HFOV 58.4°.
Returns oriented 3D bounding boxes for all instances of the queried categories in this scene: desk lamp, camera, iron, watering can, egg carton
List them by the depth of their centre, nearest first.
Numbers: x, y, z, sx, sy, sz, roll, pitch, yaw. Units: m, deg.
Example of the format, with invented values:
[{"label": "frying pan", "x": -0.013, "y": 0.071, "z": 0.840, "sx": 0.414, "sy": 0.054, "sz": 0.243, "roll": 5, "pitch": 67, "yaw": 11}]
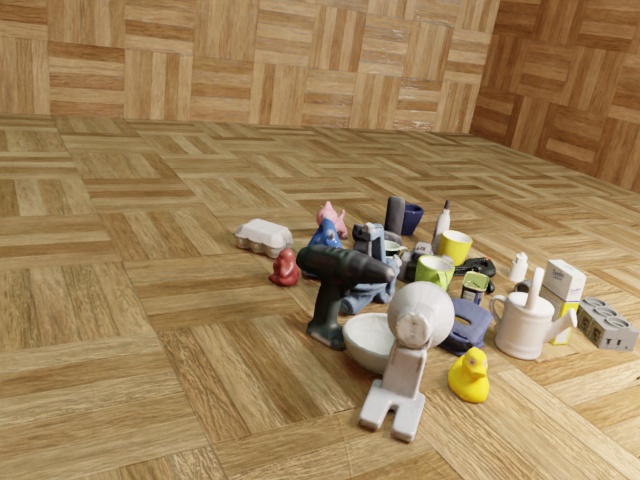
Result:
[{"label": "desk lamp", "x": 0.155, "y": 0.194, "z": 0.988, "sx": 0.117, "sy": 0.213, "sz": 0.203, "roll": 14, "pitch": 22, "yaw": 14}, {"label": "watering can", "x": 0.459, "y": 0.153, "z": 1.239, "sx": 0.173, "sy": 0.194, "sz": 0.101, "roll": 10, "pitch": 21, "yaw": 3}, {"label": "iron", "x": 0.014, "y": 0.005, "z": 1.508, "sx": 0.119, "sy": 0.141, "sz": 0.258, "roll": 6, "pitch": 22, "yaw": -8}, {"label": "camera", "x": 0.290, "y": 0.056, "z": 1.545, "sx": 0.143, "sy": 0.101, "sz": 0.137, "roll": 13, "pitch": 22, "yaw": 11}, {"label": "egg carton", "x": -0.153, "y": -0.006, "z": 1.569, "sx": 0.150, "sy": 0.069, "sz": 0.107, "roll": 16, "pitch": 23, "yaw": 18}]

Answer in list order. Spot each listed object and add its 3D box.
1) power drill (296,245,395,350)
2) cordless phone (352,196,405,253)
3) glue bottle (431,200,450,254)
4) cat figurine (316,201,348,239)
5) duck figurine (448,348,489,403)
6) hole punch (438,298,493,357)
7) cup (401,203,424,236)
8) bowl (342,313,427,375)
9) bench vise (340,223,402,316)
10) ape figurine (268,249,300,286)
[{"label": "power drill", "x": 0.042, "y": 0.110, "z": 1.163, "sx": 0.228, "sy": 0.208, "sz": 0.076, "roll": 24, "pitch": 26, "yaw": 34}, {"label": "cordless phone", "x": 0.172, "y": -0.047, "z": 1.645, "sx": 0.147, "sy": 0.185, "sz": 0.094, "roll": 15, "pitch": 22, "yaw": 16}, {"label": "glue bottle", "x": 0.365, "y": -0.039, "z": 1.716, "sx": 0.037, "sy": 0.173, "sz": 0.078, "roll": 8, "pitch": 21, "yaw": -1}, {"label": "cat figurine", "x": 0.033, "y": -0.058, "z": 1.710, "sx": 0.067, "sy": 0.118, "sz": 0.128, "roll": 25, "pitch": 26, "yaw": 35}, {"label": "duck figurine", "x": 0.288, "y": 0.245, "z": 1.088, "sx": 0.077, "sy": 0.086, "sz": 0.104, "roll": 7, "pitch": 21, "yaw": -5}, {"label": "hole punch", "x": 0.305, "y": 0.188, "z": 1.231, "sx": 0.108, "sy": 0.091, "sz": 0.101, "roll": 23, "pitch": 26, "yaw": 33}, {"label": "cup", "x": 0.274, "y": -0.068, "z": 1.861, "sx": 0.092, "sy": 0.095, "sz": 0.117, "roll": -12, "pitch": 29, "yaw": -42}, {"label": "bowl", "x": 0.122, "y": 0.213, "z": 1.117, "sx": 0.167, "sy": 0.075, "sz": 0.167, "roll": 8, "pitch": 21, "yaw": -3}, {"label": "bench vise", "x": 0.119, "y": 0.049, "z": 1.331, "sx": 0.121, "sy": 0.220, "sz": 0.208, "roll": 16, "pitch": 22, "yaw": 17}, {"label": "ape figurine", "x": -0.085, "y": 0.063, "z": 1.390, "sx": 0.076, "sy": 0.092, "sz": 0.078, "roll": 8, "pitch": 21, "yaw": -1}]
